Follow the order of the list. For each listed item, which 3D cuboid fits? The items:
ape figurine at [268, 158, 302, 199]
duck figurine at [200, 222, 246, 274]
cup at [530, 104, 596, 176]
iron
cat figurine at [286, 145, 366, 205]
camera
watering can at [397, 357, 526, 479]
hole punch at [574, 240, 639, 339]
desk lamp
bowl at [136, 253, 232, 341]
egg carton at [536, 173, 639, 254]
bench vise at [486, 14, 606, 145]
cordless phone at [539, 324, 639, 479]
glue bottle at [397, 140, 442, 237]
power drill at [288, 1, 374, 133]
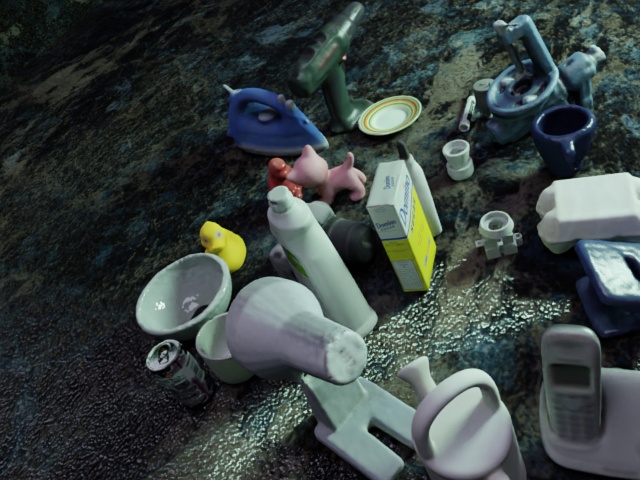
[{"bbox_3d":[-0.071,-0.114,1.085,0.075,0.092,0.078,21,59,41],"label":"ape figurine"},{"bbox_3d":[-0.183,0.002,1.025,0.077,0.086,0.104,-26,40,0],"label":"duck figurine"},{"bbox_3d":[0.374,-0.137,0.873,0.091,0.095,0.118,-9,43,19],"label":"cup"},{"bbox_3d":[-0.102,-0.266,1.223,0.257,0.142,0.119,15,55,38],"label":"iron"},{"bbox_3d":[0.008,-0.121,1.030,0.127,0.118,0.067,-15,42,14],"label":"cat figurine"},{"bbox_3d":[0.008,0.003,0.913,0.136,0.101,0.143,11,53,35],"label":"camera"},{"bbox_3d":[0.137,0.192,0.574,0.172,0.195,0.101,22,60,41],"label":"watering can"},{"bbox_3d":[0.366,0.047,0.687,0.101,0.091,0.108,-16,42,12],"label":"hole punch"},{"bbox_3d":[0.007,0.153,0.669,0.202,0.214,0.118,22,60,42],"label":"desk lamp"},{"bbox_3d":[-0.210,0.106,0.939,0.167,0.075,0.167,-15,42,14],"label":"bowl"},{"bbox_3d":[0.376,-0.036,0.785,0.150,0.070,0.107,-6,44,22],"label":"egg carton"},{"bbox_3d":[0.356,-0.287,0.945,0.207,0.220,0.121,-36,41,-11],"label":"bench vise"},{"bbox_3d":[0.284,0.150,0.549,0.147,0.185,0.094,-3,46,25],"label":"cordless phone"},{"bbox_3d":[0.144,-0.084,0.877,0.037,0.174,0.078,-22,41,5],"label":"glue bottle"},{"bbox_3d":[0.039,-0.339,1.175,0.075,0.209,0.230,21,59,41],"label":"power drill"}]
